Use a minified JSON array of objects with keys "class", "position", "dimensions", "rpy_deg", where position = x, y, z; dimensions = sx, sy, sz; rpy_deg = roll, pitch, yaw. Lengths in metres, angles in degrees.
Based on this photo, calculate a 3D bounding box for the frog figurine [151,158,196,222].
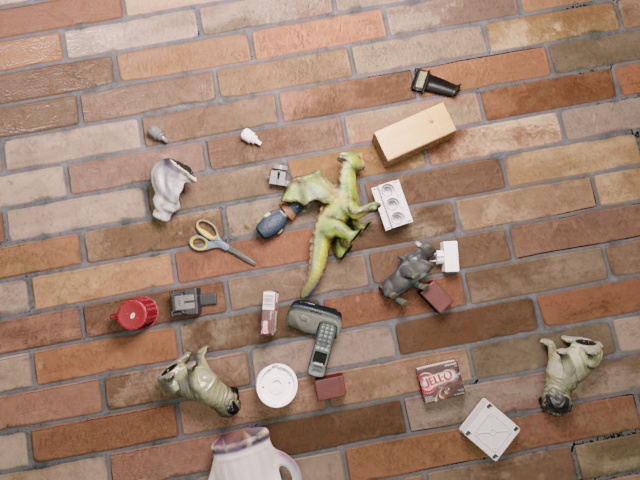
[{"class":"frog figurine","position":[-0.420,-0.138,1.400],"dimensions":[0.159,0.121,0.139],"rpy_deg":[-51,53,4]}]

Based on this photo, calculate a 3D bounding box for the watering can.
[{"class":"watering can","position":[-0.224,0.608,1.310],"dimensions":[0.348,0.103,0.226],"rpy_deg":[-15,83,-2]}]

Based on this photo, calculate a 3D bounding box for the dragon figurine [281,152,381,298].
[{"class":"dragon figurine","position":[0.004,-0.070,1.385],"dimensions":[0.243,0.121,0.412],"rpy_deg":[40,83,5]}]
